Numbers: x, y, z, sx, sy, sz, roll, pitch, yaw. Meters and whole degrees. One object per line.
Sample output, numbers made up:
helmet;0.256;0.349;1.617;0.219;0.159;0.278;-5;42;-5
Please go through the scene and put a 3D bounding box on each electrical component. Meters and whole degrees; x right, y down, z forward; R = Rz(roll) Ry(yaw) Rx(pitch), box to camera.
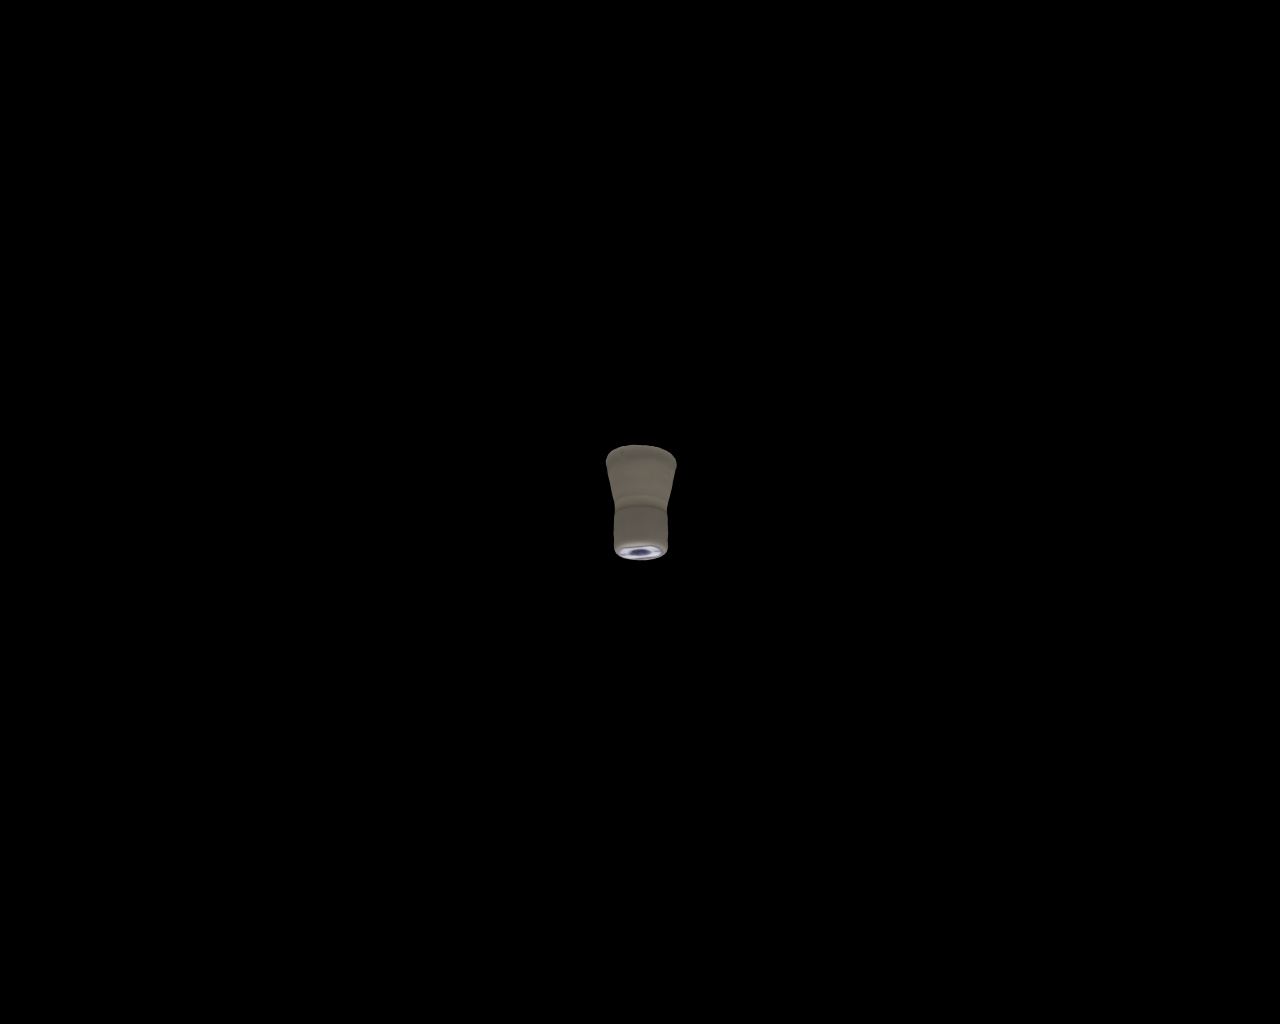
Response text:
electrical component;0.001;-0.003;0.650;0.044;0.065;0.044;0;-23;0
